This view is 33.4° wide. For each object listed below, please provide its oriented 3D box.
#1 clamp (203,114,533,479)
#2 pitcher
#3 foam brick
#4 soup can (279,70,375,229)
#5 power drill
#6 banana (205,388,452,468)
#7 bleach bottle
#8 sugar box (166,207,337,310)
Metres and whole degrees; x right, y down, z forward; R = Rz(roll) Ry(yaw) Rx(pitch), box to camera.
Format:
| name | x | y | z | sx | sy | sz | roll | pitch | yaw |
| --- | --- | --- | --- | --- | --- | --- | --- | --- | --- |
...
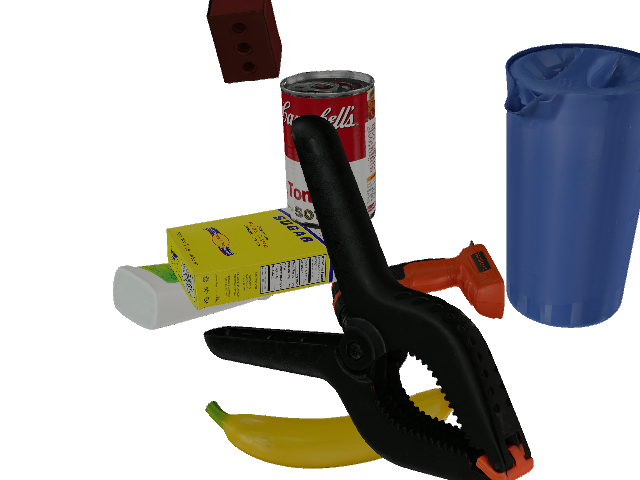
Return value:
| name | x | y | z | sx | sy | sz | roll | pitch | yaw |
| --- | --- | --- | --- | --- | --- | --- | --- | --- | --- |
| clamp | 0.028 | 0.043 | 0.556 | 0.210 | 0.165 | 0.036 | 35 | 32 | 31 |
| pitcher | 0.237 | -0.050 | 0.967 | 0.149 | 0.243 | 0.145 | 3 | 29 | 10 |
| foam brick | -0.068 | -0.189 | 0.965 | 0.053 | 0.051 | 0.078 | -6 | -43 | 8 |
| soup can | 0.006 | -0.067 | 0.780 | 0.068 | 0.102 | 0.068 | -2 | 22 | 1 |
| power drill | 0.106 | 0.059 | 1.191 | 0.187 | 0.057 | 0.184 | -4 | 28 | -4 |
| banana | 0.014 | 0.141 | 0.809 | 0.197 | 0.037 | 0.069 | 0 | 44 | -11 |
| bleach bottle | -0.147 | 0.057 | 1.437 | 0.250 | 0.068 | 0.103 | -11 | 26 | -43 |
| sugar box | -0.049 | 0.010 | 1.015 | 0.176 | 0.048 | 0.093 | -13 | 34 | -19 |
